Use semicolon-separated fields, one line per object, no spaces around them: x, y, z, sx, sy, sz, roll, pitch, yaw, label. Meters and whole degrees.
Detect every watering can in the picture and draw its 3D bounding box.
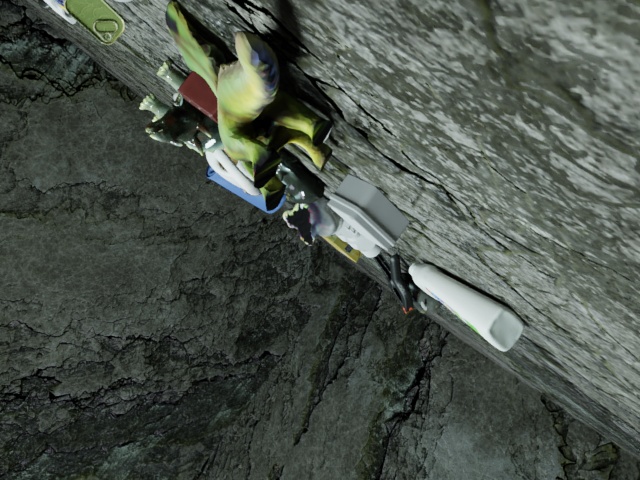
-0.235;-0.231;1.309;0.353;0.103;0.222;52;-172;26;watering can

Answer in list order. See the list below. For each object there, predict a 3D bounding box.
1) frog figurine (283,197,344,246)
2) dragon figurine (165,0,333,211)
0.004;-0.065;1.283;0.138;0.120;0.161;25;-153;32;frog figurine
-0.104;-0.170;0.584;0.245;0.123;0.404;45;171;14;dragon figurine
